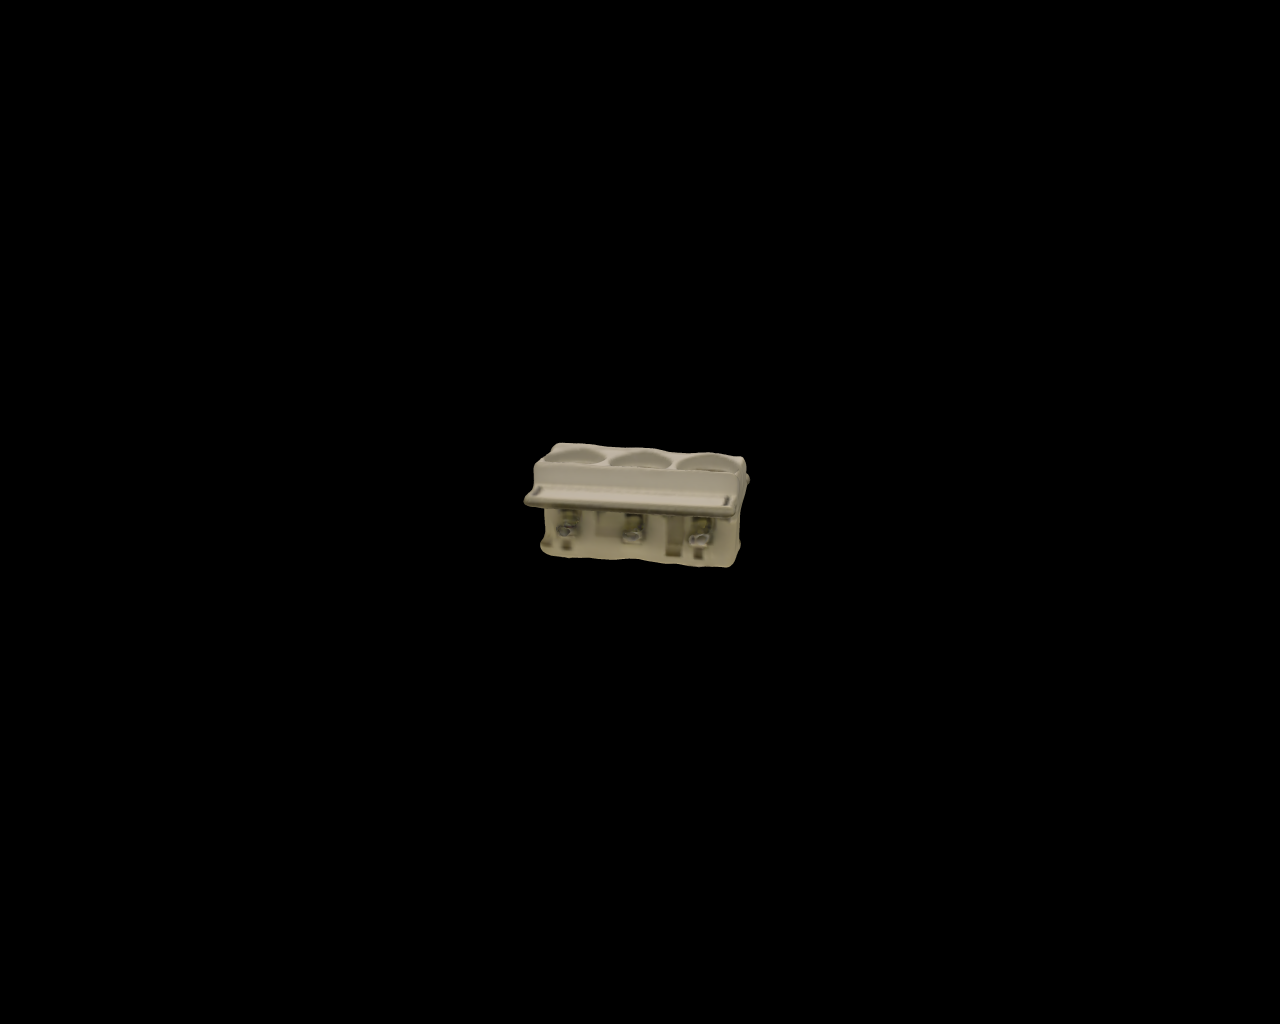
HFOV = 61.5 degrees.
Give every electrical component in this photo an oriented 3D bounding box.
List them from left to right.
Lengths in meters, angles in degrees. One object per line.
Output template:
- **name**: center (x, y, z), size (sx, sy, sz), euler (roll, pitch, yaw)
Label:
- **electrical component**: center (0.001, -0.003, 0.650), size (0.121, 0.063, 0.079), euler (4, 20, 12)
